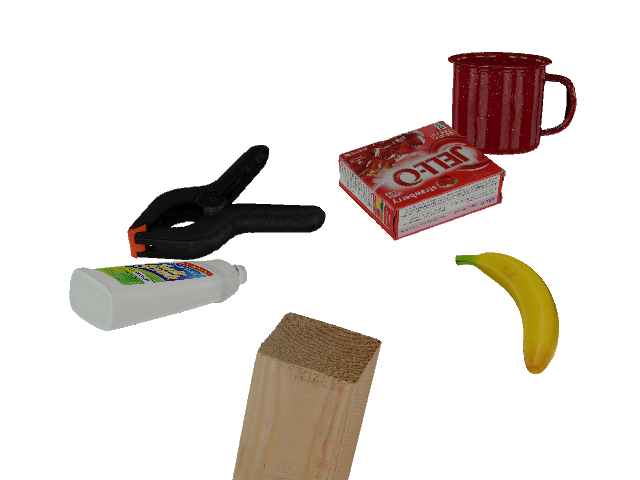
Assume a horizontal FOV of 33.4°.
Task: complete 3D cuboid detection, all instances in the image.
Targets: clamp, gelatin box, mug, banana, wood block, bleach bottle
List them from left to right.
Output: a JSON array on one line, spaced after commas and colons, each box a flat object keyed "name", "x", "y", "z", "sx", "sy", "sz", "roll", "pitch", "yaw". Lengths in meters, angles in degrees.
[{"name": "bleach bottle", "x": -0.209, "y": 0.062, "z": 1.459, "sx": 0.250, "sy": 0.068, "sz": 0.103, "roll": -10, "pitch": 26, "yaw": -44}, {"name": "clamp", "x": -0.094, "y": -0.033, "z": 0.957, "sx": 0.171, "sy": 0.039, "sz": 0.120, "roll": -13, "pitch": 39, "yaw": -17}, {"name": "wood block", "x": -0.019, "y": 0.181, "z": 0.941, "sx": 0.090, "sy": 0.206, "sz": 0.090, "roll": 17, "pitch": 23, "yaw": 11}, {"name": "gelatin box", "x": 0.068, "y": -0.043, "z": 0.720, "sx": 0.089, "sy": 0.030, "sz": 0.073, "roll": -20, "pitch": 42, "yaw": -21}, {"name": "mug", "x": 0.174, "y": -0.125, "z": 0.974, "sx": 0.117, "sy": 0.081, "sz": 0.093, "roll": 4, "pitch": 18, "yaw": 13}, {"name": "banana", "x": 0.212, "y": 0.067, "z": 1.132, "sx": 0.069, "sy": 0.037, "sz": 0.198, "roll": -28, "pitch": 37, "yaw": 0}]
